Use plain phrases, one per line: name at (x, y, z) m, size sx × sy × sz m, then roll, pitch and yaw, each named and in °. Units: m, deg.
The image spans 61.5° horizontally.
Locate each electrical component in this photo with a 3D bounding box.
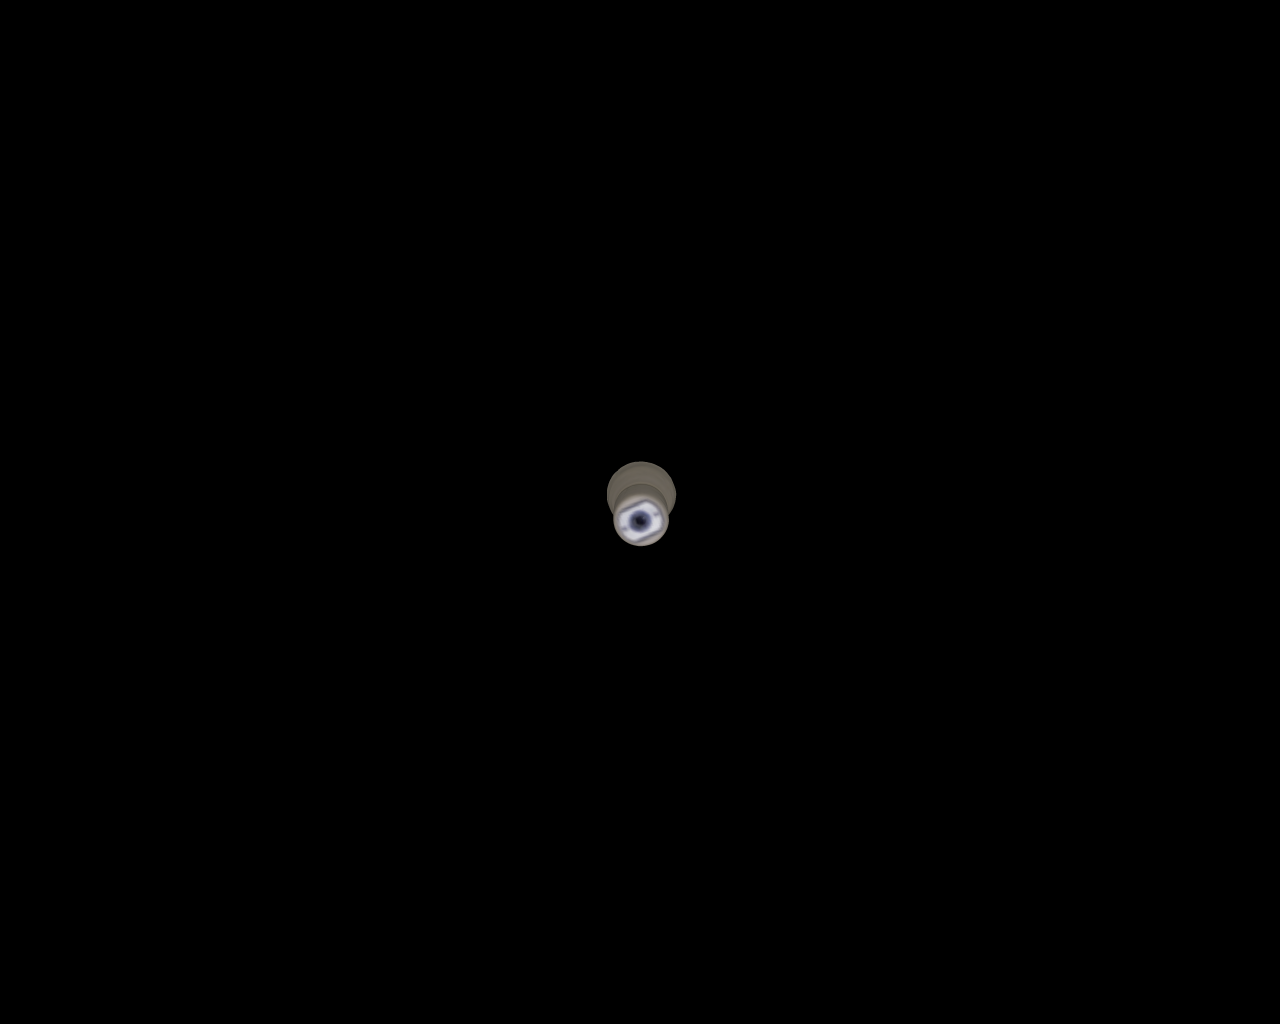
electrical component at (0.001, -0.003, 0.650) m, size 0.044 × 0.044 × 0.065 m, roll 0°, pitch 16°, yaw 0°
